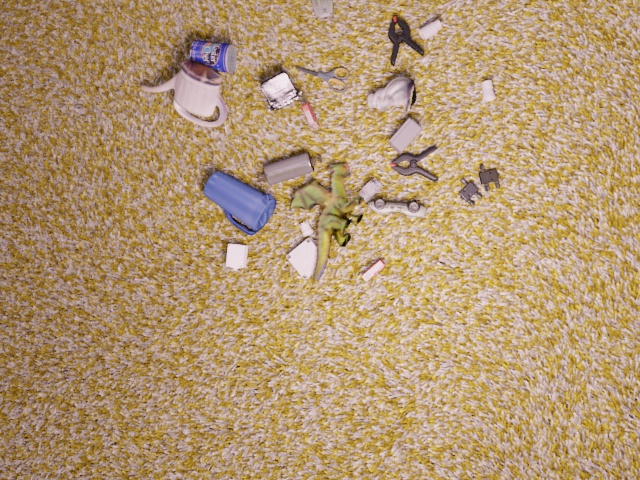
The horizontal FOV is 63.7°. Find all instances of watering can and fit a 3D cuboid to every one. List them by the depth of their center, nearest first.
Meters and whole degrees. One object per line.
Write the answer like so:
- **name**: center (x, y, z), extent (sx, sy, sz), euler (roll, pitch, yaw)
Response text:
- **watering can**: center (-0.480, -0.542, 1.845), extent (0.348, 0.106, 0.219), euler (28, 126, 3)

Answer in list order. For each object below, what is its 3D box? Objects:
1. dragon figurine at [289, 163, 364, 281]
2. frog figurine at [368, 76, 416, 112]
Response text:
- **dragon figurine**: center (0.005, -0.090, 1.784), extent (0.244, 0.121, 0.412), euler (31, 83, 18)
- **frog figurine**: center (0.245, -0.504, 1.772), extent (0.160, 0.120, 0.140), euler (13, 58, 16)
